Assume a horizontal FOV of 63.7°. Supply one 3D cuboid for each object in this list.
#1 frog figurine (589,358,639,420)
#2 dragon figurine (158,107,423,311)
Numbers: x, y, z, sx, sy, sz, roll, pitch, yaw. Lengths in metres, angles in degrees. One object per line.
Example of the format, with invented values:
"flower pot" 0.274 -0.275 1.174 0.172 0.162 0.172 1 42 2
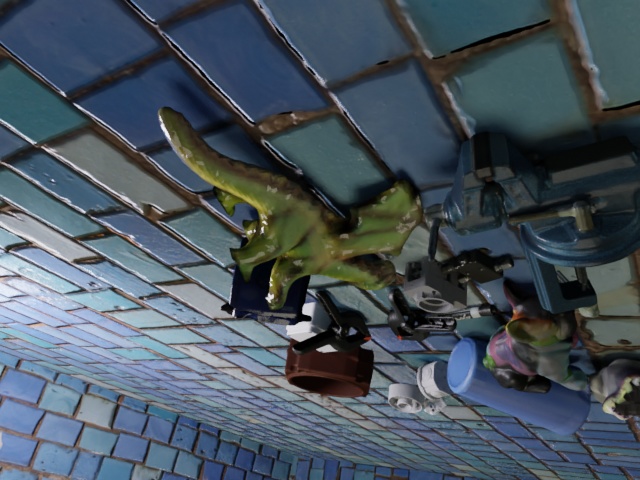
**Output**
"frog figurine" 0.577 0.271 0.962 0.137 0.122 0.160 -8 -178 17
"dragon figurine" 0.002 -0.032 0.633 0.242 0.125 0.401 -14 144 9
